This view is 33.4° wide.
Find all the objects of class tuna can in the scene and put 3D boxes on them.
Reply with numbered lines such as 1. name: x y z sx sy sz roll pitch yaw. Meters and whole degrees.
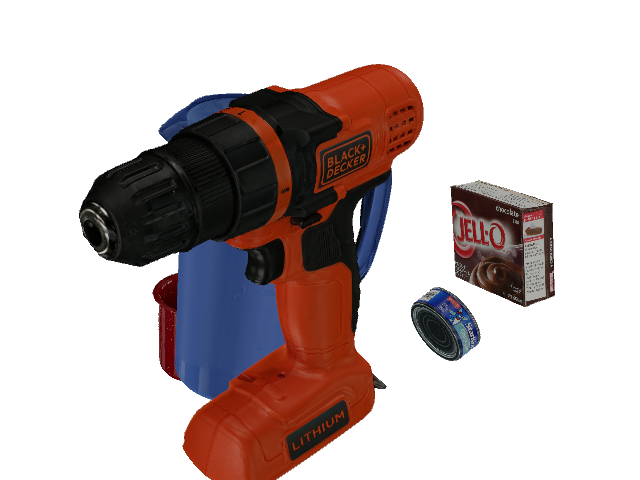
1. tuna can: 0.147 0.100 1.265 0.033 0.086 0.086 -35 15 -23

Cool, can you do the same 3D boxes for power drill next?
1. power drill: -0.026 0.023 0.491 0.057 0.188 0.184 30 40 35

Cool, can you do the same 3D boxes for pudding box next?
1. pudding box: 0.162 0.000 0.960 0.039 0.090 0.114 -14 19 -25

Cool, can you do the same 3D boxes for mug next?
1. mug: -0.107 0.089 1.028 0.117 0.081 0.093 25 32 37

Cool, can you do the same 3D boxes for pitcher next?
1. pitcher: -0.046 0.009 0.880 0.149 0.243 0.144 23 27 32
